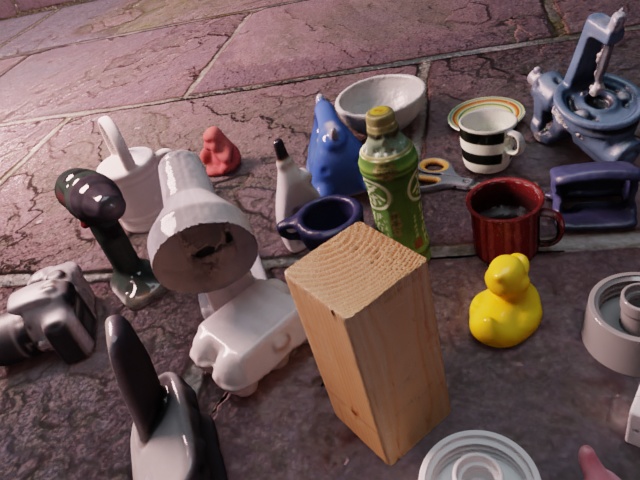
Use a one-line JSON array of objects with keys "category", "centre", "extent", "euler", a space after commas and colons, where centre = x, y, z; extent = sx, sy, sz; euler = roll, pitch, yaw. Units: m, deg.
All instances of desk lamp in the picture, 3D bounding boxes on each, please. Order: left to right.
[{"category": "desk lamp", "centre": [-0.140, 0.005, 0.720], "extent": [0.118, 0.214, 0.202], "euler": [-21, 37, -6]}]

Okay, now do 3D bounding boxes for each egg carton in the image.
[{"category": "egg carton", "centre": [-0.073, 0.112, 0.677], "extent": [0.150, 0.069, 0.107], "euler": [-39, 42, -27]}]

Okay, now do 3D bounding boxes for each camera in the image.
[{"category": "camera", "centre": [-0.389, 0.103, 0.780], "extent": [0.137, 0.101, 0.143], "euler": [-21, 37, -6]}]

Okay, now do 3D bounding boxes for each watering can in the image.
[{"category": "watering can", "centre": [-0.324, -0.111, 0.953], "extent": [0.100, 0.194, 0.173], "euler": [17, 48, 36]}]

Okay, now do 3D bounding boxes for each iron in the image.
[{"category": "iron", "centre": [0.018, -0.169, 0.944], "extent": [0.118, 0.142, 0.258], "euler": [-16, 37, 1]}]

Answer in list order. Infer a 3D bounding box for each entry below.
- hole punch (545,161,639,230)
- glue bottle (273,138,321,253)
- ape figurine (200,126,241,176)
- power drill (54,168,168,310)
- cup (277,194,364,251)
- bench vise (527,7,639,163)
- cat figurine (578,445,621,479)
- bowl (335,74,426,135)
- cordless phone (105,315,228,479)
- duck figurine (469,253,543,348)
[{"category": "hole punch", "centre": [0.351, -0.074, 0.741], "extent": [0.108, 0.091, 0.101], "euler": [-2, 39, 18]}, {"category": "glue bottle", "centre": [-0.035, -0.066, 0.806], "extent": [0.078, 0.173, 0.037], "euler": [-28, 38, -16]}, {"category": "ape figurine", "centre": [-0.189, -0.167, 1.061], "extent": [0.076, 0.092, 0.077], "euler": [-29, 39, -17]}, {"category": "power drill", "centre": [-0.288, -0.009, 0.796], "extent": [0.076, 0.209, 0.228], "euler": [-36, 41, -24]}, {"category": "cup", "centre": [0.007, 0.003, 0.767], "extent": [0.117, 0.095, 0.091], "euler": [-8, 38, 11]}, {"category": "bench vise", "centre": [0.365, -0.223, 0.820], "extent": [0.122, 0.220, 0.206], "euler": [-35, 41, -24]}, {"category": "cat figurine", "centre": [0.236, 0.200, 0.409], "extent": [0.067, 0.118, 0.127], "euler": [-29, 39, -17]}, {"category": "bowl", "centre": [0.115, -0.238, 1.054], "extent": [0.167, 0.075, 0.167], "euler": [-10, 37, 8]}, {"category": "cordless phone", "centre": [-0.162, 0.171, 0.538], "extent": [0.094, 0.185, 0.147], "euler": [-25, 38, -12]}, {"category": "duck figurine", "centre": [0.203, 0.059, 0.630], "extent": [0.077, 0.086, 0.105], "euler": [17, 48, 36]}]
